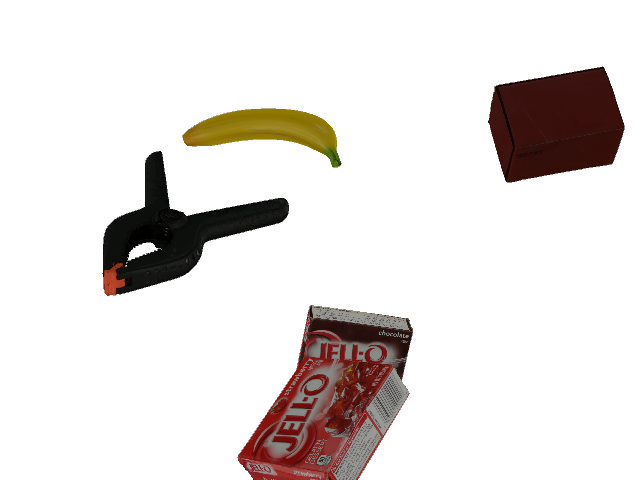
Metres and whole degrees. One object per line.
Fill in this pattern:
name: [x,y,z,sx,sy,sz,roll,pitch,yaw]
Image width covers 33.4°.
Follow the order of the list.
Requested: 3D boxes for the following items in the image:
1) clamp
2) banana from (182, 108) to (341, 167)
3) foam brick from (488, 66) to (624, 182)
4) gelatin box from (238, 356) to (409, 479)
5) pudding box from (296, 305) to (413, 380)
clamp: [-0.152,-0.017,1.036,0.165,0.036,0.209,25,40,23]
banana: [-0.063,-0.129,1.257,0.198,0.037,0.069,8,40,17]
foam brick: [0.161,-0.079,0.735,0.078,0.051,0.053,-10,-25,-1]
gelatin box: [0.002,0.113,0.659,0.073,0.030,0.089,0,41,41]
pudding box: [0.035,0.122,1.145,0.113,0.090,0.039,7,24,-8]
